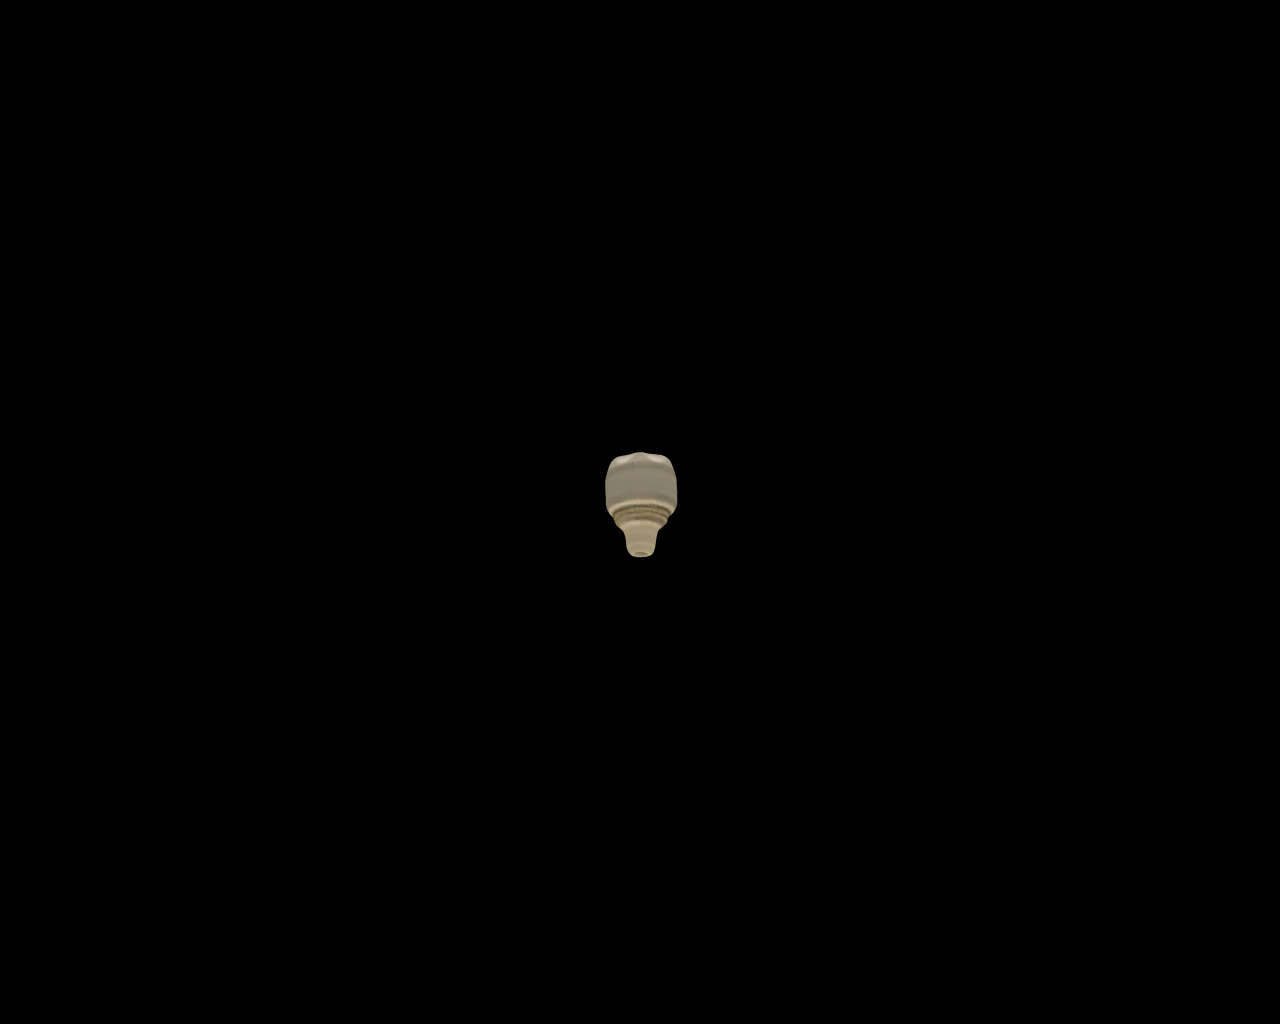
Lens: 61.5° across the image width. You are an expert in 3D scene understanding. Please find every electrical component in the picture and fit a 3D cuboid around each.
[{"bbox_3d":[0.001,-0.003,0.650,0.043,0.062,0.043,0,-21,0],"label":"electrical component"}]
